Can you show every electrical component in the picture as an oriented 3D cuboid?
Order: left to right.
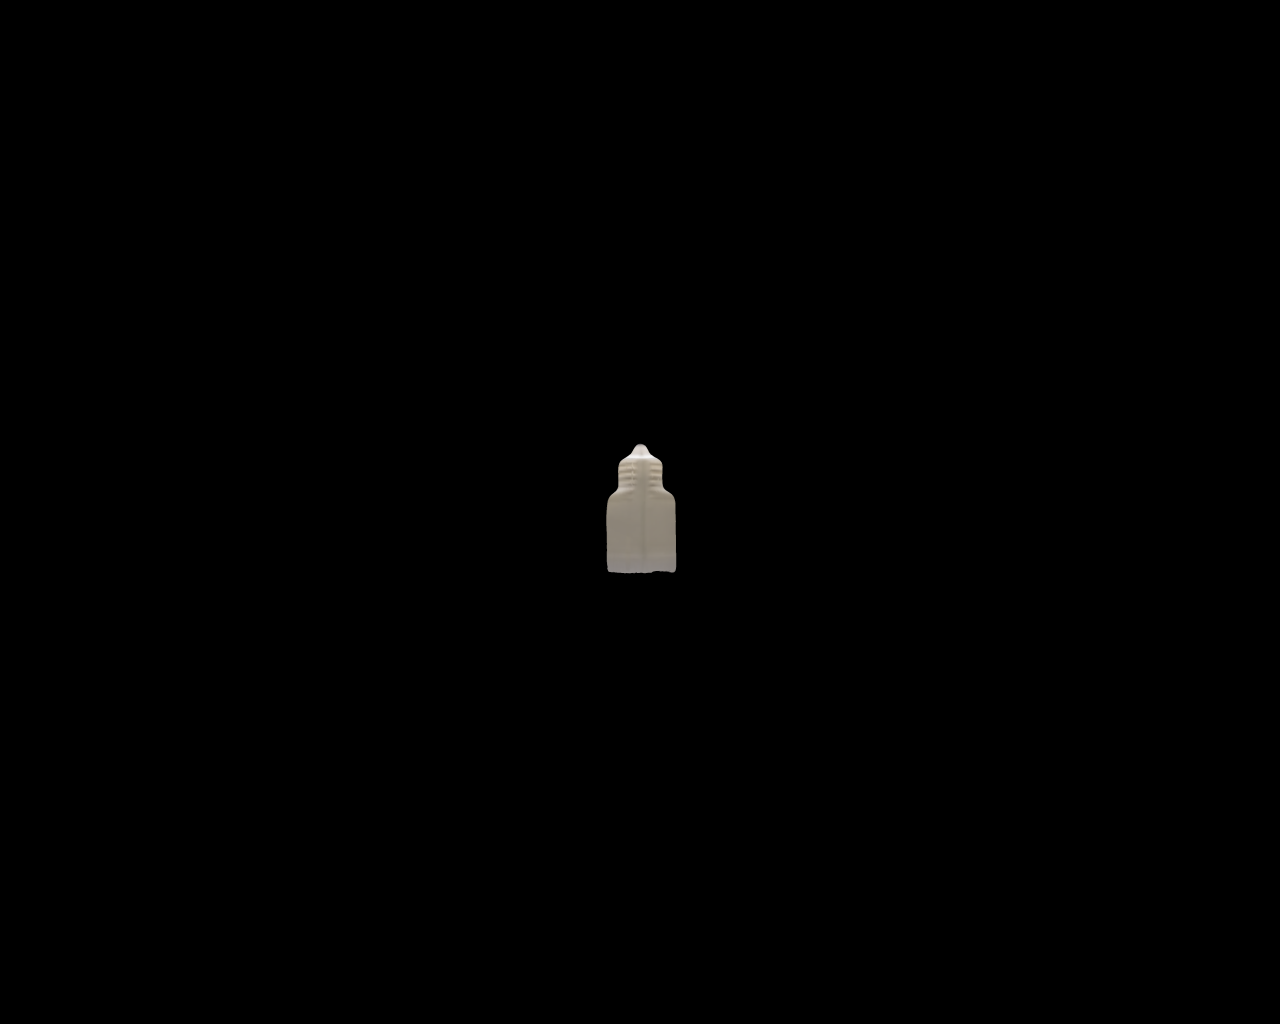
[{"bbox_3d":[0.001,-0.003,0.650,0.043,0.081,0.043,0,0,0],"label":"electrical component"}]
